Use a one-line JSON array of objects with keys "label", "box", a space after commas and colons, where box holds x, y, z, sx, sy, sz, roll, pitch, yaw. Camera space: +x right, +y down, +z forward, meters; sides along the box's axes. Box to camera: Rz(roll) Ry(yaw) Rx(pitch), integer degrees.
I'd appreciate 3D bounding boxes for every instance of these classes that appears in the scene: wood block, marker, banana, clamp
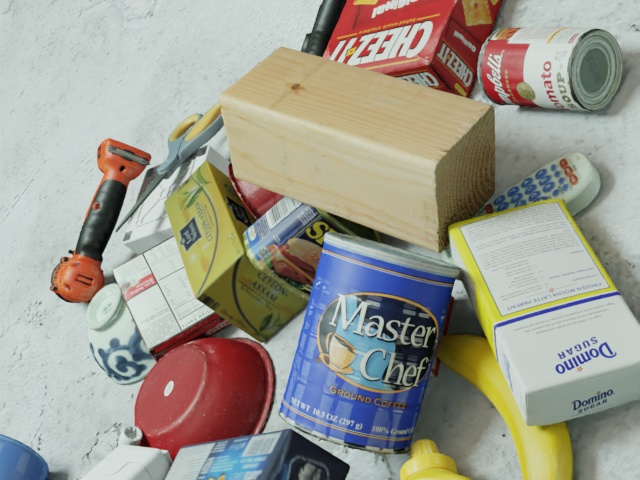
[{"label": "wood block", "box": [0.030, -0.078, 0.867, 0.206, 0.090, 0.090, 22, 49, 31]}, {"label": "marker", "box": [-0.188, 0.217, 0.983, 0.020, 0.020, 0.121, -106, 33, -49]}, {"label": "banana", "box": [0.132, 0.122, 0.750, 0.070, 0.037, 0.198, -37, 38, 16]}, {"label": "clamp", "box": [-0.002, -0.211, 1.171, 0.120, 0.039, 0.171, 102, -171, -84]}]

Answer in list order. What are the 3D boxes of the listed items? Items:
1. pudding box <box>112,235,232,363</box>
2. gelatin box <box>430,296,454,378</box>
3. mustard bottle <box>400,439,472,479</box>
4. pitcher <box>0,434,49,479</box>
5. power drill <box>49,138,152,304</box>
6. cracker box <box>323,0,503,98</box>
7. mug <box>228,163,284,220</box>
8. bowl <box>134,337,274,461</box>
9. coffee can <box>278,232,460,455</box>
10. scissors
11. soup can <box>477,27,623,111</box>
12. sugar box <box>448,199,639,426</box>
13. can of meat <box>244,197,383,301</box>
[{"label": "pudding box", "box": [-0.146, 0.056, 1.062, 0.090, 0.039, 0.113, -29, 57, -5]}, {"label": "gelatin box", "box": [0.061, 0.077, 0.873, 0.089, 0.030, 0.073, -10, 52, 41]}, {"label": "mustard bottle", "box": [0.084, 0.214, 0.702, 0.096, 0.058, 0.191, -40, 37, 27]}, {"label": "pitcher", "box": [-0.347, 0.310, 1.027, 0.149, 0.145, 0.242, 6, 55, 13]}, {"label": "power drill", "box": [-0.256, -0.017, 1.222, 0.185, 0.057, 0.187, -3, 68, 70]}, {"label": "cracker box", "box": [0.098, -0.233, 1.072, 0.164, 0.072, 0.213, -2, 58, 47]}, {"label": "mug", "box": [-0.029, -0.061, 1.056, 0.081, 0.093, 0.117, -35, 1, 12]}, {"label": "bowl", "box": [-0.120, 0.149, 0.983, 0.162, 0.055, 0.162, -29, 41, 28]}, {"label": "coffee can", "box": [0.036, 0.074, 0.789, 0.103, 0.102, 0.140, 19, 95, 53]}, {"label": "scissors", "box": [-0.171, -0.083, 1.173, 0.201, 0.016, 0.096, -48, 26, -18]}, {"label": "soup can", "box": [0.192, -0.144, 0.895, 0.102, 0.068, 0.068, 15, 70, 51]}, {"label": "sugar box", "box": [0.160, 0.046, 0.754, 0.093, 0.048, 0.176, -15, 43, -1]}, {"label": "can of meat", "box": [-0.006, 0.001, 0.953, 0.084, 0.102, 0.057, -39, 40, 18]}]
